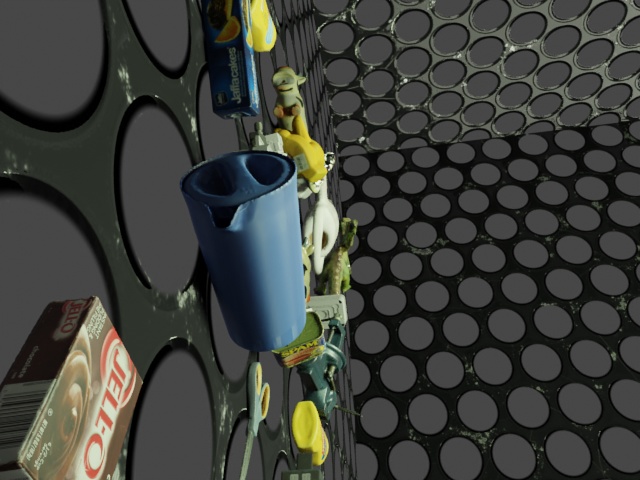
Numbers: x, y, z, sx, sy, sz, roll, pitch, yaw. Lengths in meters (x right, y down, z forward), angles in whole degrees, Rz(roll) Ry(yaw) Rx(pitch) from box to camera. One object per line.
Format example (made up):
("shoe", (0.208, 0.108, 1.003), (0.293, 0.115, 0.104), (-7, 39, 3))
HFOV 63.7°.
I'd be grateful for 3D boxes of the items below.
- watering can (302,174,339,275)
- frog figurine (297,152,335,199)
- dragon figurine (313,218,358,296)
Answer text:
("watering can", (0.005, -0.076, 1.516), (0.104, 0.344, 0.226), (4, 12, 4))
("frog figurine", (-0.048, -0.174, 1.343), (0.122, 0.139, 0.158), (12, -11, -27))
("dragon figurine", (0.064, 0.050, 1.595), (0.122, 0.238, 0.418), (11, 23, -4))
